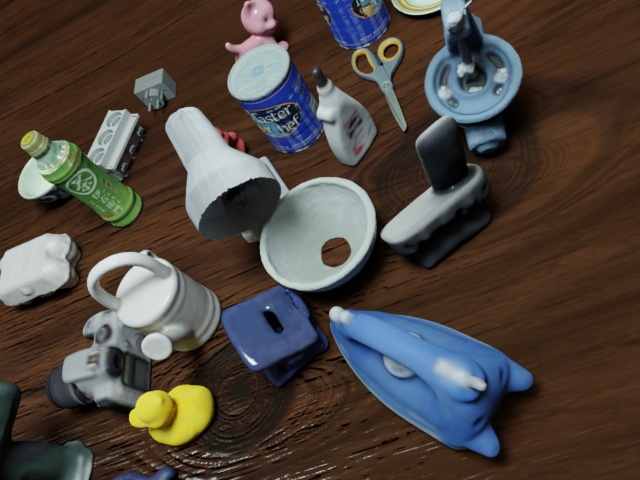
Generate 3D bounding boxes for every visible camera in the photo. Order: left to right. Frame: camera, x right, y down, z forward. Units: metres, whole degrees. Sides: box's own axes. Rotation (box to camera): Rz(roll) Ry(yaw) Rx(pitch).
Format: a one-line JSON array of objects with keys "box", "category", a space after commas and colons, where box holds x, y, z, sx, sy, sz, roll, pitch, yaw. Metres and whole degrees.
[{"box": [-0.327, 0.180, 0.825, 0.136, 0.101, 0.143, -18, 57, 17], "category": "camera"}]

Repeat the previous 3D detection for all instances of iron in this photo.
[{"box": [0.087, 0.124, 0.626, 0.257, 0.142, 0.119, 22, 75, 34], "category": "iron"}]

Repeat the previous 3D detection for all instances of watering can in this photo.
[{"box": [-0.222, 0.080, 0.771, 0.101, 0.195, 0.172, -49, 54, -5], "category": "watering can"}]

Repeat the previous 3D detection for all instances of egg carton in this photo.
[{"box": [-0.491, 0.054, 0.996, 0.150, 0.070, 0.107, -21, 56, 15], "category": "egg carton"}]

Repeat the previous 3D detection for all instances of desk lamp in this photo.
[{"box": [-0.122, -0.078, 0.797, 0.118, 0.214, 0.202, -37, 53, 4], "category": "desk lamp"}]

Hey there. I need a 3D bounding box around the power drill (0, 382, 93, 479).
[{"box": [-0.392, 0.305, 0.721, 0.075, 0.209, 0.229, -17, 57, 18], "category": "power drill"}]

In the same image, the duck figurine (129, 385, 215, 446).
[{"box": [-0.197, 0.222, 0.747, 0.104, 0.086, 0.077, -24, 55, 13], "category": "duck figurine"}]

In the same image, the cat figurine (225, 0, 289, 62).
[{"box": [-0.117, -0.371, 1.018, 0.128, 0.118, 0.067, -49, 54, -6], "category": "cat figurine"}]

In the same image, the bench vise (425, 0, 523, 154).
[{"box": [0.176, -0.242, 0.737, 0.121, 0.220, 0.207, -28, 54, 10], "category": "bench vise"}]

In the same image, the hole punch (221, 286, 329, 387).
[{"box": [-0.059, 0.114, 0.736, 0.101, 0.091, 0.108, -40, 53, 1], "category": "hole punch"}]

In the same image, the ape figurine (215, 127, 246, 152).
[{"box": [-0.158, -0.147, 0.930, 0.075, 0.092, 0.078, 12, 69, 31], "category": "ape figurine"}]

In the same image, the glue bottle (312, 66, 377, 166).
[{"box": [0.027, -0.181, 0.806, 0.037, 0.174, 0.078, 20, 74, 34], "category": "glue bottle"}]

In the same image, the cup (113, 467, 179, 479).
[{"box": [-0.198, 0.322, 0.687, 0.118, 0.095, 0.091, -46, 53, -3], "category": "cup"}]

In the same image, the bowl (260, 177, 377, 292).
[{"box": [0.007, 0.003, 0.775, 0.167, 0.075, 0.167, -12, 59, 20], "category": "bowl"}]

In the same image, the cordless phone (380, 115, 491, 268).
[{"box": [0.124, -0.061, 0.684, 0.147, 0.186, 0.094, -42, 53, 0], "category": "cordless phone"}]
